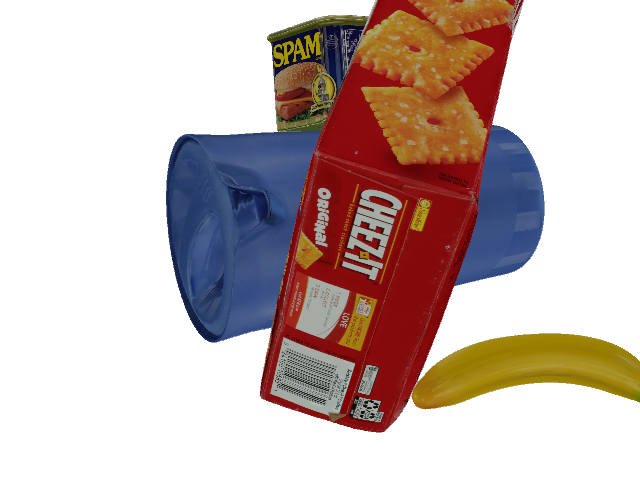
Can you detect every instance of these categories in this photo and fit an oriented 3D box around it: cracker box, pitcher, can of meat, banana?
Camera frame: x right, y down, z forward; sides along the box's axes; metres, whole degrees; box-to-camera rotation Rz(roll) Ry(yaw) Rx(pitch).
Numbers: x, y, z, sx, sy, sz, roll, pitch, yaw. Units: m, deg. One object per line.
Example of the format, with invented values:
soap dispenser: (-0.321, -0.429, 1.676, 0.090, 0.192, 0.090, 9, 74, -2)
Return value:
cracker box: (0.042, -0.040, 0.516, 0.072, 0.164, 0.213, 18, 46, 4)
pitcher: (0.020, -0.013, 0.731, 0.242, 0.145, 0.149, -8, 34, -24)
can of meat: (0.002, -0.136, 0.893, 0.057, 0.084, 0.102, -4, 1, -36)
banana: (0.162, 0.098, 0.796, 0.197, 0.037, 0.069, 2, 32, -7)
